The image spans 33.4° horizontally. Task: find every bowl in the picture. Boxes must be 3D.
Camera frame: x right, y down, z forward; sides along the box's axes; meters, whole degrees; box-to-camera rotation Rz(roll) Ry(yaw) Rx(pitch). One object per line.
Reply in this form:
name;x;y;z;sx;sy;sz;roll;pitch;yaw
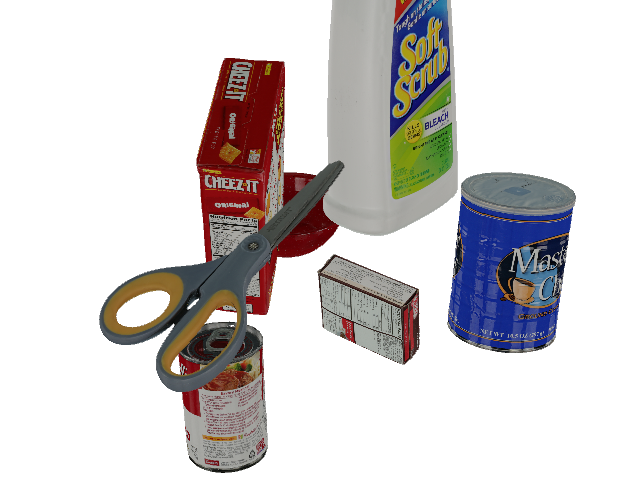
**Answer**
bowl;-0.042;-0.025;1.337;0.162;0.055;0.162;-1;31;0

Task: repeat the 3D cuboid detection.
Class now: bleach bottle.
bleach bottle;0.044;-0.135;0.710;0.102;0.251;0.068;-28;36;-36

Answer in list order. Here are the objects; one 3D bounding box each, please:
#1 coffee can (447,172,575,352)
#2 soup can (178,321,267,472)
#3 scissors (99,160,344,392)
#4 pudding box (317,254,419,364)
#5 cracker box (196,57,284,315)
coffee can;0.175;0.019;0.987;0.103;0.140;0.103;3;21;-1
soup can;-0.077;0.125;0.857;0.068;0.102;0.068;-2;22;1
scissors;-0.061;0.008;0.652;0.096;0.016;0.201;12;47;15
pudding box;0.053;0.075;1.165;0.114;0.090;0.039;21;46;27
cracker box;-0.079;-0.053;1.097;0.072;0.164;0.214;5;-42;3
